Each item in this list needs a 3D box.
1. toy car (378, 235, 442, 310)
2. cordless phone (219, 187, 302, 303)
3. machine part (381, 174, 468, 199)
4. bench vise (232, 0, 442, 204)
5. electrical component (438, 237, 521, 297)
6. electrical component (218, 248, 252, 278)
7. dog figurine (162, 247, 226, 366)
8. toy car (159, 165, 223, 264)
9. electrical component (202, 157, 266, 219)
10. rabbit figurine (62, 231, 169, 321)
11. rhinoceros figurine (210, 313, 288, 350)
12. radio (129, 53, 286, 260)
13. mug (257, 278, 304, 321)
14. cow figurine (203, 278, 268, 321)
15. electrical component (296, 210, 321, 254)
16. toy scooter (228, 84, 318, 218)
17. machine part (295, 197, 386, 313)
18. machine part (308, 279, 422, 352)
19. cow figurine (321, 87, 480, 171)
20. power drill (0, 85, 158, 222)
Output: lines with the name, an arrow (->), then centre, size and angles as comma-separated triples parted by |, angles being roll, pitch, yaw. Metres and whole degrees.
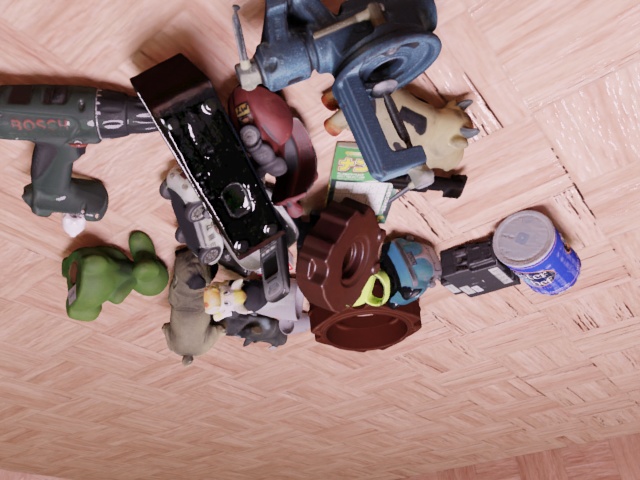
toy car -> 0.166, 0.058, 0.968 | 0.103, 0.109, 0.161 | -16, 156, -12
cordless phone -> -0.088, 0.025, 0.824 | 0.088, 0.184, 0.146 | 21, 138, -37
machine part -> 0.155, -0.084, 0.781 | 0.139, 0.039, 0.084 | 3, 179, -36
bench vise -> 0.037, -0.155, 0.544 | 0.224, 0.240, 0.129 | -20, 171, -17
electrical component -> 0.287, 0.056, 1.002 | 0.134, 0.058, 0.114 | -20, 141, 34
electrical component -> -0.148, 0.042, 0.943 | 0.063, 0.021, 0.094 | 29, 159, 1
dog figurine -> -0.235, 0.122, 0.972 | 0.121, 0.172, 0.190 | -7, 154, -13
toy car -> -0.193, -0.032, 0.828 | 0.056, 0.074, 0.201 | -41, 156, -25
electrical component -> -0.117, -0.071, 0.768 | 0.078, 0.045, 0.102 | 18, 109, -29
rabbit figurine -> -0.340, 0.052, 0.936 | 0.170, 0.121, 0.159 | 4, 142, -43
rhinoceros figurine -> -0.156, 0.188, 1.151 | 0.190, 0.073, 0.112 | 15, 140, -24
radio -> -0.128, -0.092, 0.638 | 0.073, 0.131, 0.229 | -32, 128, -8
mug -> -0.089, 0.115, 1.056 | 0.107, 0.081, 0.109 | 5, 163, 8
cow figurine -> -0.139, 0.100, 0.930 | 0.098, 0.068, 0.167 | -7, 177, 7
electrical component -> -0.002, -0.003, 0.892 | 0.075, 0.048, 0.119 | 4, 157, -5
toy scooter -> -0.053, -0.106, 0.681 | 0.075, 0.135, 0.183 | -18, 141, 22
machine part -> 0.035, 0.026, 0.827 | 0.056, 0.179, 0.179 | 21, 157, 31
machine part -> 0.093, 0.157, 1.115 | 0.201, 0.087, 0.201 | 19, 138, -28
cow figurine -> 0.112, -0.150, 0.681 | 0.194, 0.085, 0.127 | 27, 137, -31
power drill -> -0.315, -0.111, 0.702 | 0.232, 0.086, 0.207 | 4, 149, -19
